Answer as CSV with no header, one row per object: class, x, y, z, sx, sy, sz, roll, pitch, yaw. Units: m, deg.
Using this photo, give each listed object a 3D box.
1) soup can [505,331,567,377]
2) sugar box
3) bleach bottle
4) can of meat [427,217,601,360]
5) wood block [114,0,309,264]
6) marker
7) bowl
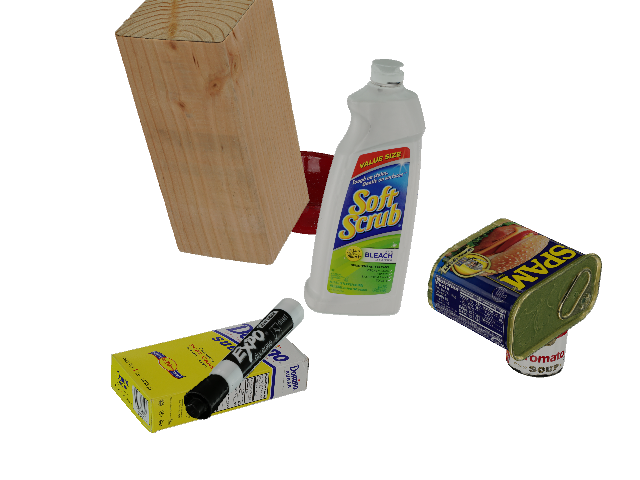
soup can,0.248,0.096,1.215,0.068,0.102,0.068,0,25,0
sugar box,-0.109,0.131,1.062,0.175,0.048,0.093,-14,32,-31
bleach bottle,0.044,-0.051,1.040,0.102,0.251,0.068,3,23,-5
can of meat,0.141,0.032,0.786,0.101,0.057,0.084,-27,39,-34
wood block,-0.079,-0.091,0.838,0.090,0.206,0.090,8,43,21
marker,-0.045,0.070,0.637,0.020,0.020,0.121,0,24,29
bowl,-0.016,-0.051,1.257,0.162,0.055,0.162,6,26,-3
